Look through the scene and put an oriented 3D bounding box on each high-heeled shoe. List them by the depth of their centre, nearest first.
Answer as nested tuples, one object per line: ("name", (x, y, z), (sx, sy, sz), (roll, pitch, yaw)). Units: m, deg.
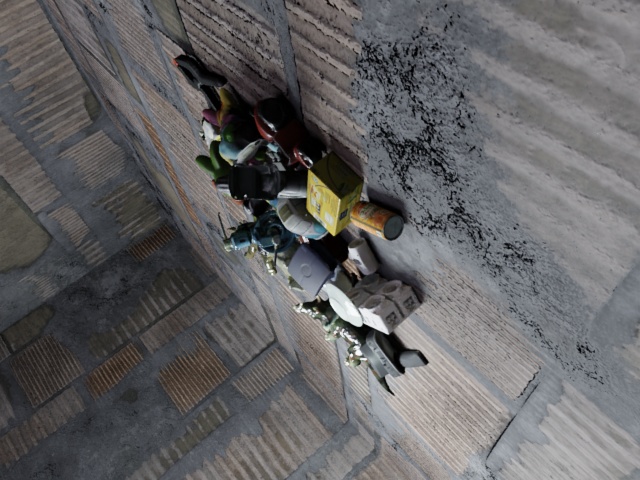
("high-heeled shoe", (-0.200, -0.129, 1.596), (0.145, 0.086, 0.248), (47, 166, 17))

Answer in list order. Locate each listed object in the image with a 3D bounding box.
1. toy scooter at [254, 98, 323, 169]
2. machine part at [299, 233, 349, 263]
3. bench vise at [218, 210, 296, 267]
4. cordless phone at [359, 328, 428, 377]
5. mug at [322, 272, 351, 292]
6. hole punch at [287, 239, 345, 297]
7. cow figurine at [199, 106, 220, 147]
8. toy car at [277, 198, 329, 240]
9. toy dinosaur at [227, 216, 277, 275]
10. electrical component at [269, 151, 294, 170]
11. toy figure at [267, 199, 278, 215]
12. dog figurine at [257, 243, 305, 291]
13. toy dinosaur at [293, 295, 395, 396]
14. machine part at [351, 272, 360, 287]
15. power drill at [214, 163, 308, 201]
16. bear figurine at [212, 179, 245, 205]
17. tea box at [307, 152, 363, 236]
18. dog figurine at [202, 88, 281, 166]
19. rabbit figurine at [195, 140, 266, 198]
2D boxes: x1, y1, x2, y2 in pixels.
("toy scooter", (-0.073, -0.212, 1.147), (0.184, 0.075, 0.135), (47, 164, 1))
("machine part", (-0.003, -0.004, 1.399), (0.179, 0.056, 0.179), (44, 159, 22))
("bench vise", (-0.156, -0.013, 1.457), (0.241, 0.224, 0.128), (-141, 46, -74))
("cordless phone", (0.206, 0.304, 1.476), (0.146, 0.089, 0.184), (53, 151, -2))
("mug", (0.035, 0.119, 1.507), (0.107, 0.081, 0.109), (41, 157, 7))
("hole punch", (-0.015, 0.067, 1.346), (0.142, 0.092, 0.115), (46, 155, 20))
("cow figurine", (-0.307, -0.313, 1.534), (0.098, 0.068, 0.167), (59, 159, -2))
("toy car", (-0.046, -0.071, 1.257), (0.161, 0.103, 0.109), (54, 130, 6))
("toy dinosaur", (-0.162, 0.014, 1.753), (0.472, 0.105, 0.198), (21, 142, 40))
("electrical component", (-0.092, -0.180, 1.333), (0.094, 0.021, 0.063), (57, 162, -19))
("toy figure", (-0.109, -0.117, 1.403), (0.180, 0.082, 0.089), (36, 155, 34))
("dog figurine", (-0.096, 0.064, 1.590), (0.191, 0.121, 0.172), (22, 132, 51))
("toy dinosaur", (0.110, 0.296, 1.619), (0.405, 0.131, 0.192), (42, 161, 11))
("machine part", (0.114, 0.153, 1.410), (0.138, 0.039, 0.084), (58, -168, -38))
("power drill", (-0.136, -0.117, 1.144), (0.207, 0.232, 0.086), (17, -106, -86))
("bear figurine", (-0.237, -0.207, 1.477), (0.120, 0.132, 0.195), (35, 163, 16))
("tea box", (0.027, -0.093, 1.131), (0.098, 0.068, 0.169), (46, 160, 15))
("dog figurine", (-0.204, -0.264, 1.257), (0.219, 0.108, 0.191), (47, -162, 17))
("rabbit figurine", (-0.219, -0.181, 1.332), (0.159, 0.121, 0.170), (37, -150, -25))
